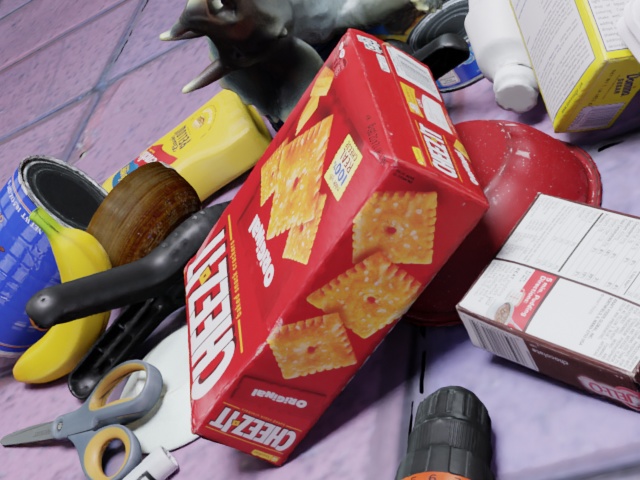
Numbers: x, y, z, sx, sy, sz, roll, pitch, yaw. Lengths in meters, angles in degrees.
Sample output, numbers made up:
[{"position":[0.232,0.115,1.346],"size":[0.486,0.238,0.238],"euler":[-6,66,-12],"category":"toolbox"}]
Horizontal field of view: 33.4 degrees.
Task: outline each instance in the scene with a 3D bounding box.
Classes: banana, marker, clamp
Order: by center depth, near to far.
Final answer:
[{"position":[-0.142,0.179,0.686],"size":[0.121,0.020,0.020],"euler":[-41,31,-3],"category":"marker"},{"position":[-0.112,0.026,0.764],"size":[0.210,0.164,0.036],"euler":[-38,71,-11],"category":"clamp"},{"position":[0.053,-0.098,0.803],"size":[0.120,0.039,0.172],"euler":[-66,19,4],"category":"clamp"},{"position":[-0.194,0.055,0.816],"size":[0.037,0.070,0.198],"euler":[-52,-13,-48],"category":"banana"}]

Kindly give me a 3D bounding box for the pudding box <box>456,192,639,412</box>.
[{"position":[0.140,0.028,0.551],"size":[0.114,0.039,0.090],"euler":[21,63,43],"category":"pudding box"}]

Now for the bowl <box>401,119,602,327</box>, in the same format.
[{"position":[0.090,-0.025,0.669],"size":[0.162,0.055,0.162],"euler":[-27,33,19],"category":"bowl"}]

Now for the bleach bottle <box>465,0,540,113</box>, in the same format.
[{"position":[0.156,-0.189,0.788],"size":[0.068,0.102,0.250],"euler":[-34,35,44],"category":"bleach bottle"}]

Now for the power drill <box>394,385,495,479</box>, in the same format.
[{"position":[0.111,0.118,0.464],"size":[0.188,0.057,0.184],"euler":[-23,31,29],"category":"power drill"}]

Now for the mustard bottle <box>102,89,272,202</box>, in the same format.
[{"position":[-0.134,-0.054,0.941],"size":[0.192,0.058,0.096],"euler":[-36,35,7],"category":"mustard bottle"}]

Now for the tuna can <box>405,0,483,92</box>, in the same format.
[{"position":[0.110,-0.158,0.839],"size":[0.086,0.033,0.086],"euler":[-27,33,19],"category":"tuna can"}]

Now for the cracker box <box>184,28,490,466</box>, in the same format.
[{"position":[-0.004,0.001,0.640],"size":[0.214,0.072,0.164],"euler":[-53,26,26],"category":"cracker box"}]

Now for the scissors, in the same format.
[{"position":[-0.179,0.150,0.762],"size":[0.202,0.016,0.096],"euler":[-33,46,34],"category":"scissors"}]

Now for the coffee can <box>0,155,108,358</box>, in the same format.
[{"position":[-0.243,0.014,0.889],"size":[0.140,0.102,0.103],"euler":[-48,27,20],"category":"coffee can"}]

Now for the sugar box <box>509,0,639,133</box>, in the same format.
[{"position":[0.153,-0.165,0.668],"size":[0.048,0.093,0.176],"euler":[-7,69,-10],"category":"sugar box"}]
